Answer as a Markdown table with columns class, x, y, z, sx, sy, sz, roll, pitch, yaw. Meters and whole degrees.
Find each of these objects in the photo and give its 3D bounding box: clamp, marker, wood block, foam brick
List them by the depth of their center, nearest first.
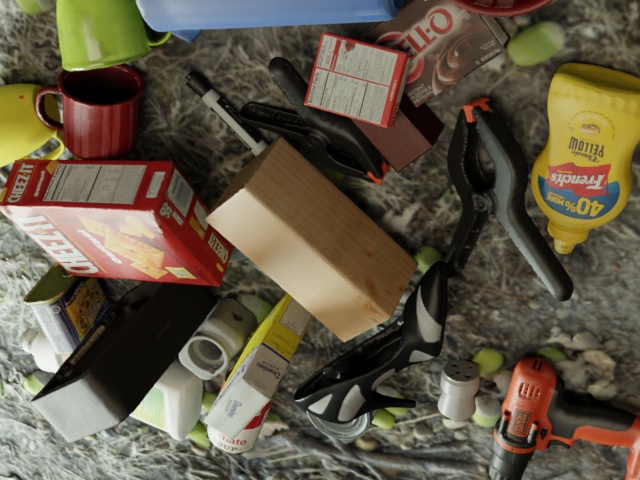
| class | x | y | z | sx | sy | sz | roll | pitch | yaw |
| --- | --- | --- | --- | --- | --- | --- | --- | --- | --- |
| foam brick | 0.077 | -0.118 | 1.076 | 0.051 | 0.053 | 0.078 | -35 | 102 | 35 |
| clamp | 0.168 | -0.039 | 1.083 | 0.165 | 0.036 | 0.210 | 1 | 112 | 52 |
| clamp | 0.000 | -0.120 | 1.098 | 0.171 | 0.039 | 0.120 | 28 | 158 | 0 |
| wood block | -0.007 | 0.001 | 1.143 | 0.206 | 0.090 | 0.091 | 42 | 140 | -12 |
| marker | -0.100 | -0.136 | 1.157 | 0.121 | 0.020 | 0.020 | 46 | 125 | -9 |

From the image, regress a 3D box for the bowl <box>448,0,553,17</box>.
| class | x | y | z | sx | sy | sz | roll | pitch | yaw |
| --- | --- | --- | --- | --- | --- | --- | --- | --- | --- |
| bowl | 0.162 | -0.281 | 0.935 | 0.162 | 0.055 | 0.162 | 7 | 118 | 14 |

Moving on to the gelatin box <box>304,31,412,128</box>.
| class | x | y | z | sx | sy | sz | roll | pitch | yaw |
| --- | --- | --- | --- | --- | --- | --- | --- | --- | --- |
| gelatin box | 0.036 | -0.154 | 1.026 | 0.089 | 0.030 | 0.073 | 18 | 103 | 16 |

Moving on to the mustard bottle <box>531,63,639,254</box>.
| class | x | y | z | sx | sy | sz | roll | pitch | yaw |
| --- | --- | --- | --- | --- | --- | --- | --- | --- | --- |
| mustard bottle | 0.255 | -0.070 | 1.031 | 0.096 | 0.058 | 0.192 | 18 | 126 | 17 |

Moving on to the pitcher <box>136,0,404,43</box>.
| class | x | y | z | sx | sy | sz | roll | pitch | yaw |
| --- | --- | --- | --- | --- | --- | --- | --- | --- | --- |
| pitcher | -0.046 | -0.268 | 0.988 | 0.243 | 0.149 | 0.145 | 3 | 82 | 16 |

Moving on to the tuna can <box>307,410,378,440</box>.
| class | x | y | z | sx | sy | sz | roll | pitch | yaw |
| --- | --- | --- | --- | --- | --- | --- | --- | --- | --- |
| tuna can | 0.027 | 0.203 | 1.307 | 0.086 | 0.033 | 0.086 | 10 | 123 | 16 |

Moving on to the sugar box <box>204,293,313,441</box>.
| class | x | y | z | sx | sy | sz | roll | pitch | yaw |
| --- | --- | --- | --- | --- | --- | --- | --- | --- | --- |
| sugar box | -0.065 | 0.137 | 1.214 | 0.048 | 0.176 | 0.093 | 38 | 126 | -3 |

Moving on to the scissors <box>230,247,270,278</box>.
| class | x | y | z | sx | sy | sz | roll | pitch | yaw |
| --- | --- | --- | --- | --- | --- | --- | --- | --- | --- |
| scissors | -0.098 | -0.001 | 1.242 | 0.202 | 0.016 | 0.096 | 16 | 123 | 12 |

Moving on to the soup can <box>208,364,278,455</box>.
| class | x | y | z | sx | sy | sz | roll | pitch | yaw |
| --- | --- | --- | --- | --- | --- | --- | --- | --- | --- |
| soup can | -0.099 | 0.212 | 1.343 | 0.068 | 0.068 | 0.102 | 25 | 127 | 5 |

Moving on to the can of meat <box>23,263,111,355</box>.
| class | x | y | z | sx | sy | sz | roll | pitch | yaw |
| --- | --- | --- | --- | --- | --- | --- | --- | --- | --- |
| can of meat | -0.309 | 0.082 | 1.326 | 0.058 | 0.102 | 0.084 | -8 | 119 | 24 |

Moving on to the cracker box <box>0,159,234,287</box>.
| class | x | y | z | sx | sy | sz | roll | pitch | yaw |
| --- | --- | --- | --- | --- | --- | --- | --- | --- | --- |
| cracker box | -0.227 | -0.018 | 1.201 | 0.214 | 0.072 | 0.164 | 2 | 150 | 25 |

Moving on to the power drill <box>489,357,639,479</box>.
| class | x | y | z | sx | sy | sz | roll | pitch | yaw |
| --- | --- | --- | --- | --- | --- | --- | --- | --- | --- |
| power drill | 0.290 | 0.232 | 1.205 | 0.188 | 0.057 | 0.184 | 16 | 125 | 12 |

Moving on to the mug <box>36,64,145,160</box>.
| class | x | y | z | sx | sy | sz | roll | pitch | yaw |
| --- | --- | --- | --- | --- | --- | --- | --- | --- | --- |
| mug | -0.252 | -0.140 | 1.168 | 0.117 | 0.093 | 0.081 | 5 | 130 | -7 |

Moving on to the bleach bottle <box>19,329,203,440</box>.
| class | x | y | z | sx | sy | sz | roll | pitch | yaw |
| --- | --- | --- | --- | --- | --- | --- | --- | --- | --- |
| bleach bottle | -0.278 | 0.174 | 1.396 | 0.251 | 0.068 | 0.103 | 17 | 125 | 15 |

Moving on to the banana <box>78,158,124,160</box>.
| class | x | y | z | sx | sy | sz | roll | pitch | yaw |
| --- | --- | --- | --- | --- | --- | --- | --- | --- | --- |
| banana | -0.227 | -0.063 | 1.242 | 0.198 | 0.037 | 0.070 | 20 | 124 | 10 |

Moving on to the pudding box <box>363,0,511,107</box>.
| class | x | y | z | sx | sy | sz | roll | pitch | yaw |
| --- | --- | --- | --- | --- | --- | --- | --- | --- | --- |
| pudding box | 0.112 | -0.195 | 1.023 | 0.114 | 0.039 | 0.090 | -31 | 104 | 33 |
